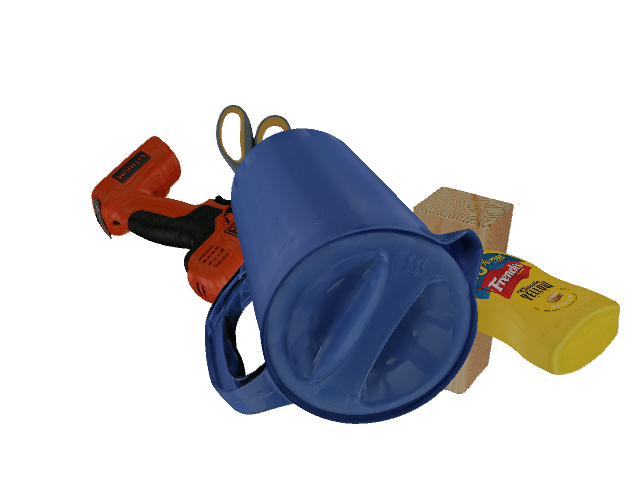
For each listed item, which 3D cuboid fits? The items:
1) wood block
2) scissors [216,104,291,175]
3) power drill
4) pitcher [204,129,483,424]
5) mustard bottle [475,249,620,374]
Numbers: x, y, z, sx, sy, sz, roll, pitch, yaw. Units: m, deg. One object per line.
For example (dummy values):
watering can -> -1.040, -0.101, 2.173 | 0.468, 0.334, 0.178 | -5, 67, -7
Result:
wood block -> 0.151, 0.056, 1.216 | 0.090, 0.206, 0.090 | 16, 25, 24
scissors -> -0.066, -0.059, 1.207 | 0.096, 0.202, 0.016 | -12, -8, -13
power drill -> -0.102, -0.037, 0.985 | 0.188, 0.057, 0.184 | 20, 51, 32
pitcher -> -0.002, 0.014, 0.734 | 0.149, 0.145, 0.243 | 5, 22, -15
mustard bottle -> 0.175, 0.054, 0.997 | 0.096, 0.058, 0.192 | -28, 38, -31
